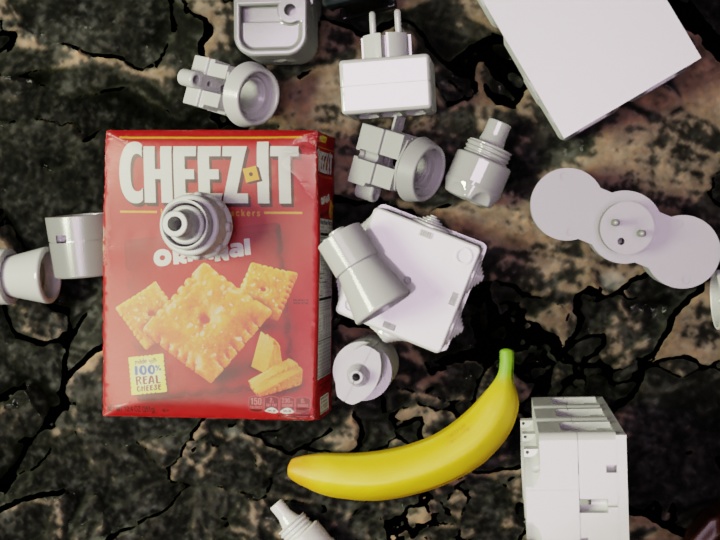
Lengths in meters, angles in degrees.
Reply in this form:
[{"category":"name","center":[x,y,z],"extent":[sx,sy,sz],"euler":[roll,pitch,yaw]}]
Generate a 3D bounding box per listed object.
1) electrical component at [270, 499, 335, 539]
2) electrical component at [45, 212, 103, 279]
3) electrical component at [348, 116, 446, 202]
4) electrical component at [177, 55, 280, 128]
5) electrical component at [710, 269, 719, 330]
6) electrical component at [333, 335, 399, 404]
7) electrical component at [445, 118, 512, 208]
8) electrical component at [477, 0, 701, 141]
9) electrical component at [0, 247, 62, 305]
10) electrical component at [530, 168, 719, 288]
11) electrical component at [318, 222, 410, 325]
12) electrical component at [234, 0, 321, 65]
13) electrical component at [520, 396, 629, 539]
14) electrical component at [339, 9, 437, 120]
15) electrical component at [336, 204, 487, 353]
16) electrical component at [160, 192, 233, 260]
[{"category":"electrical component","center":[-0.045,0.203,0.823],"extent":[0.035,0.035,0.061],"euler":[-41,84,8]},{"category":"electrical component","center":[-0.212,-0.019,0.828],"extent":[0.055,0.055,0.047],"euler":[-3,96,8]},{"category":"electrical component","center":[0.028,-0.078,0.787],"extent":[0.055,0.048,0.066],"euler":[21,101,33]},{"category":"electrical component","center":[-0.093,-0.132,0.799],"extent":[0.055,0.066,0.048],"euler":[20,96,40]},{"category":"electrical component","center":[0.293,0.037,0.763],"extent":[0.077,0.043,0.079],"euler":[-3,92,8]},{"category":"electrical component","center":[0.003,0.073,0.787],"extent":[0.043,0.081,0.043],"euler":[0,92,8]},{"category":"electrical component","center":[0.091,-0.079,0.787],"extent":[0.043,0.043,0.062],"euler":[23,94,7]},{"category":"electrical component","center":[0.143,-0.198,0.766],"extent":[0.105,0.060,0.186],"euler":[-30,88,8]},{"category":"electrical component","center":[-0.268,0.005,0.841],"extent":[0.055,0.045,0.045],"euler":[-2,92,9]},{"category":"electrical component","center":[0.187,-0.030,0.760],"extent":[0.138,0.074,0.052],"euler":[23,95,7]},{"category":"electrical component","center":[0.000,0.000,0.755],"extent":[0.044,0.044,0.065],"euler":[-32,83,8]},{"category":"electrical component","center":[-0.060,-0.202,0.795],"extent":[0.054,0.059,0.095],"euler":[0,92,8]},{"category":"electrical component","center":[0.143,0.142,0.735],"extent":[0.062,0.150,0.089],"euler":[-2,92,7]},{"category":"electrical component","center":[0.020,-0.153,0.792],"extent":[0.066,0.047,0.076],"euler":[-3,92,9]},{"category":"electrical component","center":[0.037,0.006,0.796],"extent":[0.100,0.048,0.099],"euler":[22,95,7]},{"category":"electrical component","center":[-0.117,-0.031,0.738],"extent":[0.048,0.062,0.048],"euler":[0,91,9]}]
